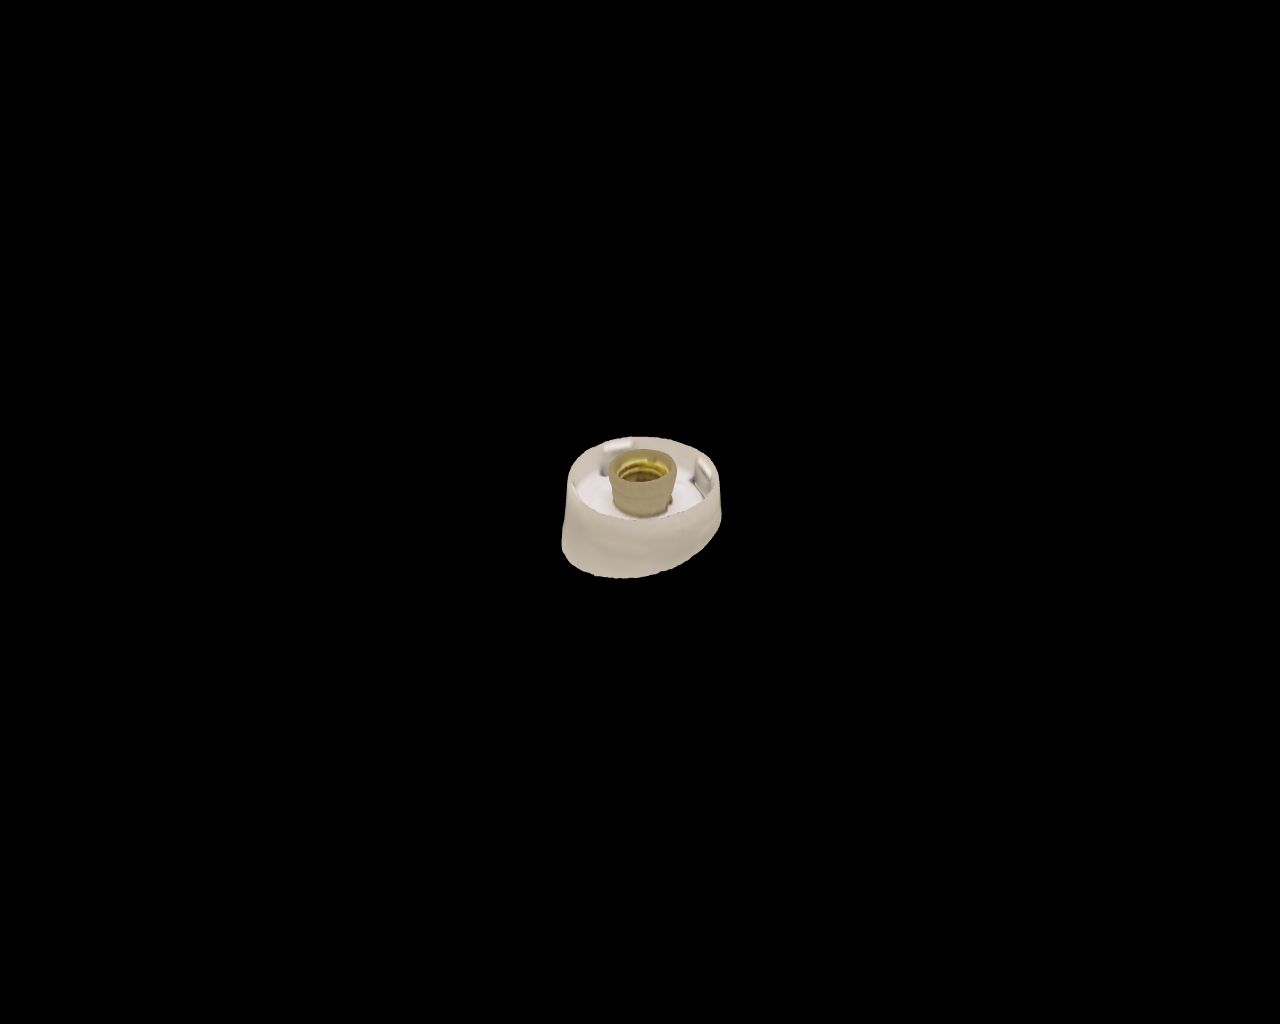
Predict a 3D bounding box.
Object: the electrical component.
[{"bbox_3d":[0.001,-0.003,0.650,0.099,0.064,0.099,0,36,0],"label":"electrical component"}]
